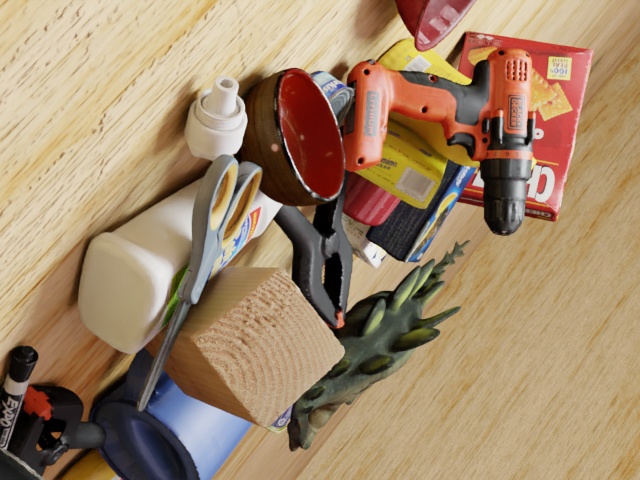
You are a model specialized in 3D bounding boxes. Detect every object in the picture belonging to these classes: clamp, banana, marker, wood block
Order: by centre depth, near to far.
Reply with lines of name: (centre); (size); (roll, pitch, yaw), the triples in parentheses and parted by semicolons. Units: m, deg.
marker: (-0.236, 0.124, 0.811); (0.020, 0.020, 0.121); (-37, 160, -53)
wood block: (-0.076, 0.083, 0.891); (0.090, 0.090, 0.206); (-41, -166, -19)
clamp: (-0.228, 0.169, 0.917); (0.120, 0.039, 0.172); (-45, 165, -39)
clamp: (-0.007, 0.001, 1.100); (0.164, 0.036, 0.210); (-30, 123, -51)
banana: (-0.223, 0.233, 1.128); (0.070, 0.037, 0.197); (-39, 176, 34)

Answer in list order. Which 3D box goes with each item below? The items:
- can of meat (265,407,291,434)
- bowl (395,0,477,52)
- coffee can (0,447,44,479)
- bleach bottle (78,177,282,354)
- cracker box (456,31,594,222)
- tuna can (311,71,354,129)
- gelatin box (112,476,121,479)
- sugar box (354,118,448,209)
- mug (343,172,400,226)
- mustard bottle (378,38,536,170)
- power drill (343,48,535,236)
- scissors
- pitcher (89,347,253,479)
can of meat: (-0.070, 0.195, 1.432); (0.084, 0.102, 0.057); (-58, 166, 11)
bowl: (0.117, -0.257, 0.993); (0.162, 0.055, 0.162); (-50, 167, -16)
coffee can: (-0.268, 0.225, 0.772); (0.140, 0.103, 0.103); (-53, 168, -5)
bleach bottle: (-0.092, -0.013, 0.876); (0.250, 0.068, 0.103); (-44, 162, -47)
cracker box: (0.242, -0.146, 1.351); (0.072, 0.164, 0.213); (40, 63, -76)
tuna can: (-0.008, -0.112, 0.979); (0.086, 0.034, 0.086); (-50, 167, -16)
gelatin box: (-0.228, 0.278, 1.237); (0.073, 0.030, 0.089); (-47, 166, -34)
sugar box: (0.092, -0.102, 1.145); (0.048, 0.093, 0.176); (-58, -177, 30)
mug: (0.062, -0.075, 1.228); (0.082, 0.093, 0.117); (-54, -175, 26)
mustard bottle: (0.143, -0.130, 1.115); (0.096, 0.192, 0.058); (-44, 165, -37)
power drill: (0.117, -0.099, 1.034); (0.057, 0.187, 0.184); (173, -81, -76)
scissors: (-0.094, 0.022, 0.769); (0.201, 0.016, 0.096); (-63, 164, -19)
pitcher: (-0.111, 0.136, 1.087); (0.149, 0.145, 0.242); (-38, -173, 47)
